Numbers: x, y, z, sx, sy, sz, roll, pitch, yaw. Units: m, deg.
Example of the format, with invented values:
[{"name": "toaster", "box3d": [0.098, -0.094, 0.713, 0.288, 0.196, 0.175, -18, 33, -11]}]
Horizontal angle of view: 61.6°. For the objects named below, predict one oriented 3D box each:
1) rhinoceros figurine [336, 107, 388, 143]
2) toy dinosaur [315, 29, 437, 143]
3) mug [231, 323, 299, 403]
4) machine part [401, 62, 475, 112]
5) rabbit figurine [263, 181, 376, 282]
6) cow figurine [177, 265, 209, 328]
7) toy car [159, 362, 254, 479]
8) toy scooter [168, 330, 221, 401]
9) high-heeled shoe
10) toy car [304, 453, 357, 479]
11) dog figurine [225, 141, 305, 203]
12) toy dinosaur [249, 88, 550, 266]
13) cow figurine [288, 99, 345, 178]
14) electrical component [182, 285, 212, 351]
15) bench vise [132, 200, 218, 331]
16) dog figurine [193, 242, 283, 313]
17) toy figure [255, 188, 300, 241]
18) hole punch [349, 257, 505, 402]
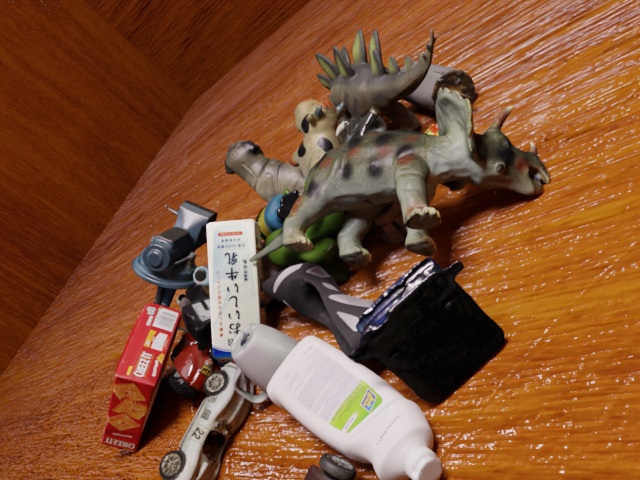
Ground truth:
[{"name": "rhinoceros figurine", "box3d": [0.073, -0.141, 0.834, 0.112, 0.073, 0.190, -47, 25, 27]}, {"name": "toy dinosaur", "box3d": [0.083, -0.259, 0.945, 0.105, 0.198, 0.472, -36, 21, -18]}, {"name": "mug", "box3d": [-0.075, 0.167, 0.726, 0.109, 0.107, 0.081, -39, 26, 14]}, {"name": "machine part", "box3d": [0.196, -0.266, 0.936, 0.079, 0.079, 0.243, -46, 26, 5]}, {"name": "rabbit figurine", "box3d": [-0.002, -0.003, 0.842, 0.170, 0.121, 0.159, -34, 48, -3]}, {"name": "cow figurine", "box3d": [-0.245, 0.107, 1.119, 0.167, 0.068, 0.098, -46, 20, -3]}, {"name": "toy car", "box3d": [-0.150, 0.265, 0.739, 0.056, 0.073, 0.202, 11, 59, 29]}, {"name": "toy scooter", "box3d": [-0.202, 0.188, 0.936, 0.135, 0.075, 0.184, -48, 21, -3]}, {"name": "high-heeled shoe", "box3d": [-0.010, 0.096, 0.701, 0.249, 0.086, 0.145, -1, 22, 35]}, {"name": "toy car", "box3d": [0.036, 0.269, 0.473, 0.202, 0.053, 0.089, 18, 87, 63]}, {"name": "dog figurine", "box3d": [-0.077, -0.131, 1.045, 0.172, 0.190, 0.121, -27, 33, 34]}, {"name": "toy dinosaur", "box3d": [0.067, -0.075, 0.690, 0.405, 0.131, 0.192, -6, 61, 32]}, {"name": "cow figurine", "box3d": [0.005, -0.157, 0.946, 0.085, 0.195, 0.127, -15, -8, -39]}, {"name": "electrical component", "box3d": [-0.194, 0.126, 0.906, 0.075, 0.047, 0.119, -20, 33, -28]}, {"name": "bench vise", "box3d": [-0.276, 0.051, 1.006, 0.224, 0.129, 0.240, -90, 20, -71]}, {"name": "dog figurine", "box3d": [-0.125, 0.051, 0.976, 0.108, 0.192, 0.219, -62, -7, 3]}, {"name": "toy figure", "box3d": [-0.069, -0.040, 0.977, 0.082, 0.089, 0.180, -46, -2, -17]}, {"name": "hole punch", "box3d": [0.107, 0.084, 0.559, 0.142, 0.115, 0.092, -43, 18, 11]}]
